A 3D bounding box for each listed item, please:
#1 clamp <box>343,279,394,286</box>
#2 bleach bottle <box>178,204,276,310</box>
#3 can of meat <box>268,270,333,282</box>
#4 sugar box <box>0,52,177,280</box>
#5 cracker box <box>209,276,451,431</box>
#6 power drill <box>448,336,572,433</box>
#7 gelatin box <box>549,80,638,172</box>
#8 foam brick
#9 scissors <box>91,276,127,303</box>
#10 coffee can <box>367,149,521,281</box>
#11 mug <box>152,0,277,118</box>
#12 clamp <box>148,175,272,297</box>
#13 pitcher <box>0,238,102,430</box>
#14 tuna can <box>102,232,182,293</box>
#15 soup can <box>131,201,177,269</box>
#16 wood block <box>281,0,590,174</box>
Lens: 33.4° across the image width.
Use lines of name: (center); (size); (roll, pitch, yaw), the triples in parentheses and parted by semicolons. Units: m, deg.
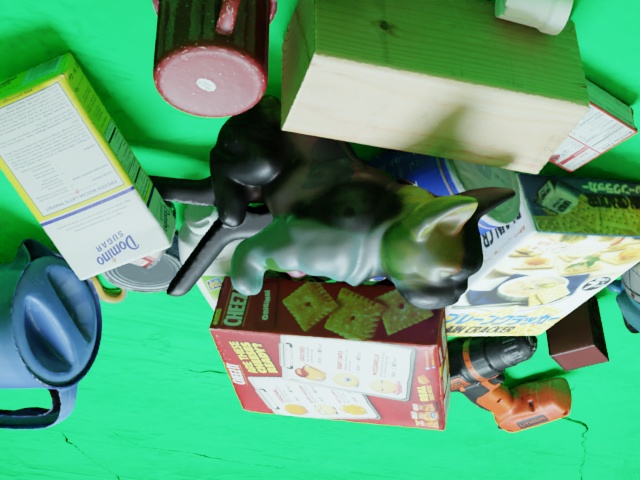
clamp: (0.098, 0.082, 1.172); (0.209, 0.036, 0.165); (18, 144, -23)
bleach bottle: (-0.070, 0.039, 1.080); (0.103, 0.068, 0.250); (-10, 144, 13)
can of meat: (-0.007, 0.001, 1.025); (0.084, 0.057, 0.102); (-18, 145, 21)
sugar box: (-0.200, -0.056, 0.875); (0.093, 0.048, 0.176); (-19, 123, 15)
cracker box: (0.017, 0.110, 1.040); (0.214, 0.072, 0.164); (4, 144, 13)
power drill: (0.224, 0.170, 1.298); (0.185, 0.057, 0.187); (-25, 138, 39)
gelatin box: (0.208, -0.099, 0.892); (0.089, 0.030, 0.073); (22, 140, -31)
foam brick: (0.276, 0.095, 1.159); (0.051, 0.078, 0.053); (-19, 145, 26)
scissors: (-0.262, 0.015, 1.081); (0.096, 0.016, 0.201); (-10, 147, 14)
coffee can: (0.086, -0.035, 0.923); (0.141, 0.103, 0.102); (-26, 140, 35)
mug: (-0.073, -0.149, 0.759); (0.093, 0.081, 0.117); (11, 146, -17)
clamp: (-0.084, -0.020, 0.953); (0.171, 0.039, 0.120); (-14, 117, -3)
pitcher: (-0.352, 0.103, 1.089); (0.243, 0.149, 0.145); (-8, 142, 27)
tuna can: (-0.175, 0.018, 1.070); (0.086, 0.034, 0.086); (0, 148, 0)
soup can: (-0.192, -0.021, 0.975); (0.102, 0.068, 0.069); (22, 142, -31)
wood block: (0.082, -0.124, 0.793); (0.206, 0.091, 0.090); (9, 146, -14)
